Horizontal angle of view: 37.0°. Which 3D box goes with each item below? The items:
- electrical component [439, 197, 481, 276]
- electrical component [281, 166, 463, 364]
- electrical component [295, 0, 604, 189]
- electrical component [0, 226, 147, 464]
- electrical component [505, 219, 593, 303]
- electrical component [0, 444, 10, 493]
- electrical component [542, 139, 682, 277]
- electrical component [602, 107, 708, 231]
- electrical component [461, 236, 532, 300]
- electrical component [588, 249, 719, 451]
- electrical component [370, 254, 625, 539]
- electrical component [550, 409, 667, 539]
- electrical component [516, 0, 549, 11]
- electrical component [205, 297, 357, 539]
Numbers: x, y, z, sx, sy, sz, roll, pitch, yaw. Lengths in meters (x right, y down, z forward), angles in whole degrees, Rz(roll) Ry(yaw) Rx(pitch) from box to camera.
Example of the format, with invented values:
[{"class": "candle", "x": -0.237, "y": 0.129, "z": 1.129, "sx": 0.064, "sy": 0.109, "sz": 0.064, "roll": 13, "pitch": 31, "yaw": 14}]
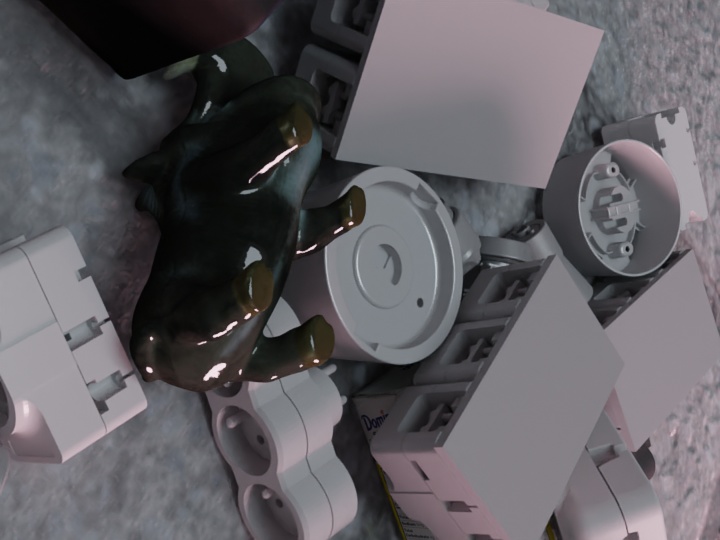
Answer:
[{"class": "electrical component", "x": 0.044, "y": -0.024, "z": 0.662, "sx": 0.062, "sy": 0.043, "sz": 0.043, "roll": 52, "pitch": 53, "yaw": -25}, {"class": "electrical component", "x": 0.000, "y": 0.000, "z": 0.603, "sx": 0.108, "sy": 0.060, "sz": 0.108, "roll": 8, "pitch": 79, "yaw": -44}, {"class": "electrical component", "x": 0.051, "y": -0.115, "z": 0.637, "sx": 0.186, "sy": 0.060, "sz": 0.105, "roll": 3, "pitch": 112, "yaw": -44}, {"class": "electrical component", "x": -0.143, "y": 0.035, "z": 0.465, "sx": 0.056, "sy": 0.050, "sz": 0.089, "roll": -33, "pitch": 108, "yaw": -42}, {"class": "electrical component", "x": 0.126, "y": -0.002, "z": 0.742, "sx": 0.044, "sy": 0.044, "sz": 0.065, "roll": -47, "pitch": 111, "yaw": -38}, {"class": "electrical component", "x": -0.174, "y": 0.082, "z": 0.438, "sx": 0.046, "sy": 0.040, "sz": 0.040, "roll": 33, "pitch": 63, "yaw": -30}, {"class": "electrical component", "x": 0.182, "y": -0.043, "z": 0.784, "sx": 0.099, "sy": 0.064, "sz": 0.099, "roll": 7, "pitch": 80, "yaw": -44}, {"class": "electrical component", "x": 0.226, "y": -0.075, "z": 0.838, "sx": 0.050, "sy": 0.056, "sz": 0.089, "roll": -21, "pitch": 99, "yaw": -44}, {"class": "electrical component", "x": 0.086, "y": 0.009, "z": 0.698, "sx": 0.066, "sy": 0.048, "sz": 0.055, "roll": 14, "pitch": 82, "yaw": -43}, {"class": "electrical component", "x": 0.196, "y": 0.056, "z": 0.787, "sx": 0.150, "sy": 0.062, "sz": 0.089, "roll": -32, "pitch": 107, "yaw": -42}, {"class": "electrical component", "x": 0.079, "y": 0.076, "z": 0.608, "sx": 0.089, "sy": 0.062, "sz": 0.150, "roll": 54, "pitch": 50, "yaw": -22}, {"class": "electrical component", "x": 0.147, "y": 0.140, "z": 0.688, "sx": 0.059, "sy": 0.095, "sz": 0.053, "roll": -20, "pitch": 125, "yaw": -1}, {"class": "electrical component", "x": 0.074, "y": -0.181, "z": 0.709, "sx": 0.083, "sy": 0.047, "sz": 0.075, "roll": 52, "pitch": 53, "yaw": -27}, {"class": "electrical component", "x": -0.034, "y": 0.074, "z": 0.565, "sx": 0.074, "sy": 0.052, "sz": 0.138, "roll": -27, "pitch": 103, "yaw": -43}]
